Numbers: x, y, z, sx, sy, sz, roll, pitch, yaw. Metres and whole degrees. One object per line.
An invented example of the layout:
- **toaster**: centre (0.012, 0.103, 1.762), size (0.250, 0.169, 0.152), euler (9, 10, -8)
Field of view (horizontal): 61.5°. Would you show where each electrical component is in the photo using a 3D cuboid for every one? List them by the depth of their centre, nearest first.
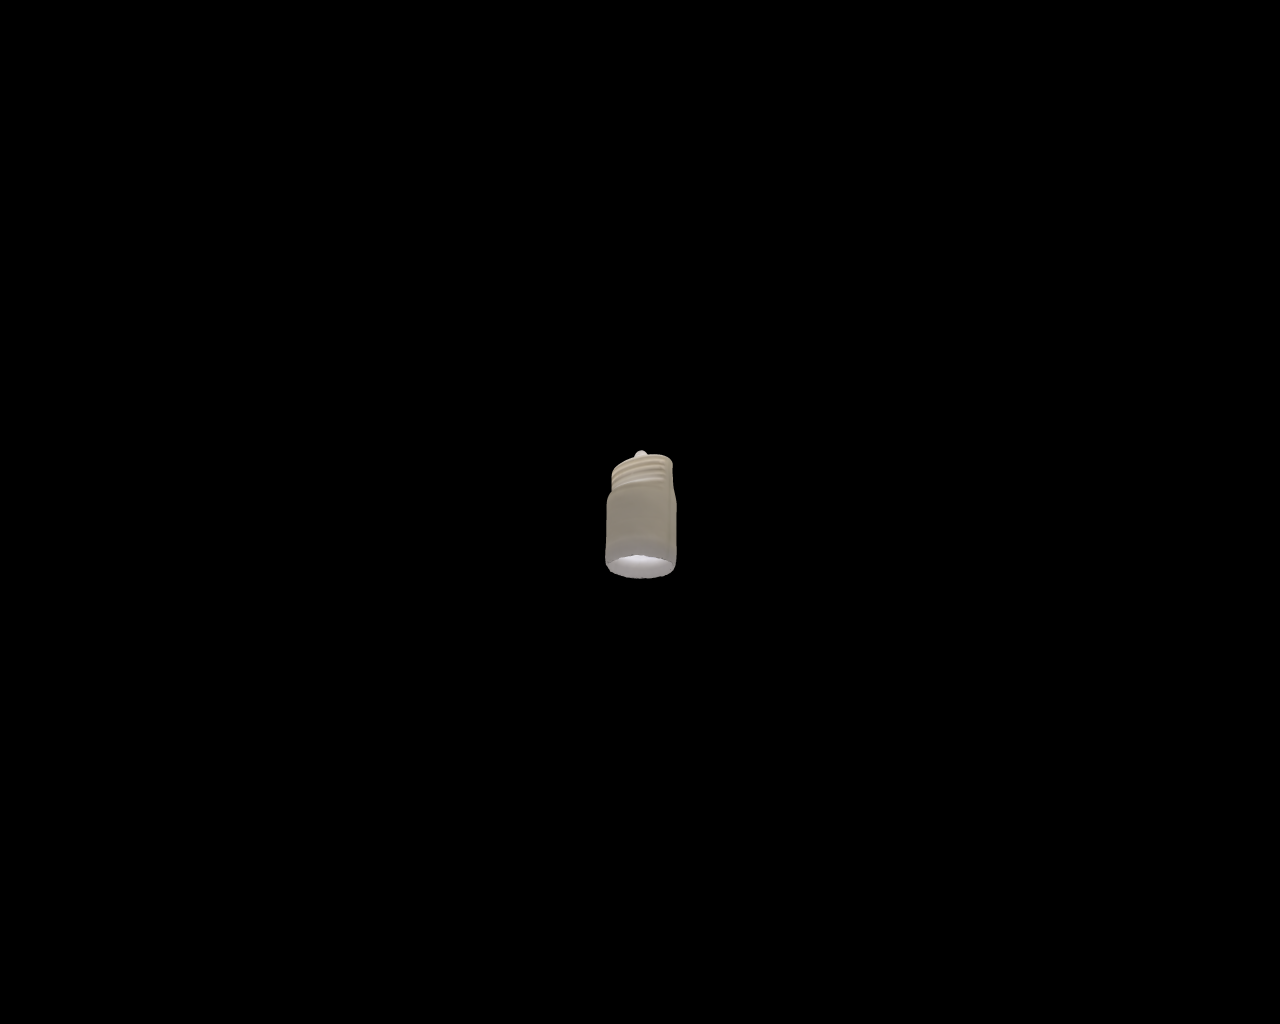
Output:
- **electrical component**: centre (0.001, -0.003, 0.650), size (0.043, 0.081, 0.043), euler (0, -24, 0)
